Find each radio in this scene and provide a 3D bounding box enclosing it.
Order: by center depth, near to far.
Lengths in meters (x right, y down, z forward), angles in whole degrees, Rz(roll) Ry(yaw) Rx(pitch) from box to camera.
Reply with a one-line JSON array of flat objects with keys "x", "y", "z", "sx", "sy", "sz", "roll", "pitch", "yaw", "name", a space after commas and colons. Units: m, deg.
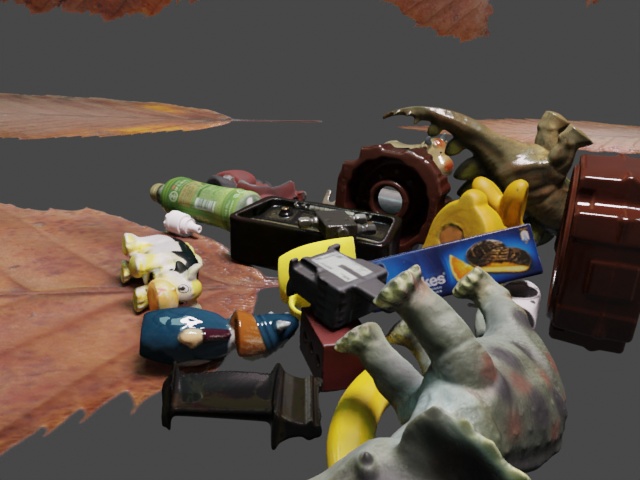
[{"x": -0.002, "y": -0.002, "z": 0.768, "sx": 0.230, "sy": 0.073, "sz": 0.131, "roll": 12, "pitch": 24, "yaw": 19, "name": "radio"}]

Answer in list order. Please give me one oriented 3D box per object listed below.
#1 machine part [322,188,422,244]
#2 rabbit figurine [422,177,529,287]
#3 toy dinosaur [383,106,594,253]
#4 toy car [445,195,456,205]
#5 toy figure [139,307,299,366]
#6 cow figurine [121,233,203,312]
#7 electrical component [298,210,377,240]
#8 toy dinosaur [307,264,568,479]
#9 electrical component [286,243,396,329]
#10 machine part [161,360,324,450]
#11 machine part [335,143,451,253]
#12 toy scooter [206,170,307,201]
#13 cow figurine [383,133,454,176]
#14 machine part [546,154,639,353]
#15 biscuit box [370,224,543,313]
[{"x": 0.113, "y": -0.045, "z": 0.892, "sx": 0.243, "sy": 0.079, "sz": 0.079, "roll": 14, "pitch": 24, "yaw": 24, "name": "machine part"}, {"x": 0.234, "y": -0.008, "z": 0.756, "sx": 0.173, "sy": 0.162, "sz": 0.122, "roll": 9, "pitch": 1, "yaw": -40, "name": "rabbit figurine"}, {"x": 0.319, "y": -0.090, "z": 0.814, "sx": 0.471, "sy": 0.198, "sz": 0.105, "roll": 39, "pitch": 20, "yaw": -2, "name": "toy dinosaur"}, {"x": 0.285, "y": -0.040, "z": 0.939, "sx": 0.202, "sy": 0.053, "sz": 0.089, "roll": 8, "pitch": 17, "yaw": -1, "name": "toy car"}, {"x": -0.098, "y": 0.094, "z": 0.536, "sx": 0.154, "sy": 0.057, "sz": 0.064, "roll": 3, "pitch": 26, "yaw": -14, "name": "toy figure"}, {"x": -0.177, "y": 0.044, "z": 0.640, "sx": 0.098, "sy": 0.068, "sz": 0.168, "roll": -3, "pitch": 23, "yaw": -31, "name": "cow figurine"}, {"x": 0.020, "y": -0.018, "z": 0.685, "sx": 0.094, "sy": 0.021, "sz": 0.063, "roll": -2, "pitch": 23, "yaw": -14, "name": "electrical component"}, {"x": 0.130, "y": 0.121, "z": 0.425, "sx": 0.404, "sy": 0.131, "sz": 0.192, "roll": -3, "pitch": 54, "yaw": -52, "name": "toy dinosaur"}, {"x": 0.031, "y": 0.051, "z": 0.528, "sx": 0.119, "sy": 0.047, "sz": 0.075, "roll": 29, "pitch": 34, "yaw": 35, "name": "electrical component"}, {"x": -0.067, "y": 0.137, "z": 0.460, "sx": 0.139, "sy": 0.039, "sz": 0.084, "roll": 5, "pitch": 27, "yaw": -1, "name": "machine part"}, {"x": 0.108, "y": -0.061, "z": 0.813, "sx": 0.180, "sy": 0.179, "sz": 0.056, "roll": 14, "pitch": 20, "yaw": 25, "name": "machine part"}, {"x": -0.103, "y": -0.078, "z": 0.943, "sx": 0.184, "sy": 0.075, "sz": 0.135, "roll": 23, "pitch": 30, "yaw": 33, "name": "toy scooter"}, {"x": 0.205, "y": -0.172, "z": 1.157, "sx": 0.085, "sy": 0.127, "sz": 0.195, "roll": -17, "pitch": 27, "yaw": -35, "name": "cow figurine"}, {"x": 0.322, "y": 0.009, "z": 0.621, "sx": 0.087, "sy": 0.200, "sz": 0.201, "roll": 11, "pitch": 23, "yaw": 24, "name": "machine part"}, {"x": 0.149, "y": 0.035, "z": 0.632, "sx": 0.203, "sy": 0.062, "sz": 0.059, "roll": -14, "pitch": -7, "yaw": 2, "name": "biscuit box"}]
